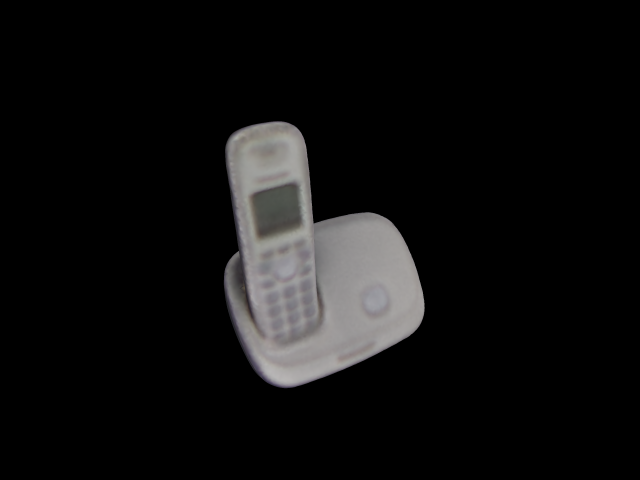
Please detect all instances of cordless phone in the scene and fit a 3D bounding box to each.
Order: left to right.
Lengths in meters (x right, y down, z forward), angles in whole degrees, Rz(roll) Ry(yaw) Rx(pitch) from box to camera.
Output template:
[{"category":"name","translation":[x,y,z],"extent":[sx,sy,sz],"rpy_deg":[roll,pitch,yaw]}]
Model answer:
[{"category":"cordless phone","translation":[0.004,0.001,0.400],"extent":[0.148,0.185,0.093],"rpy_deg":[-20,40,-25]}]
